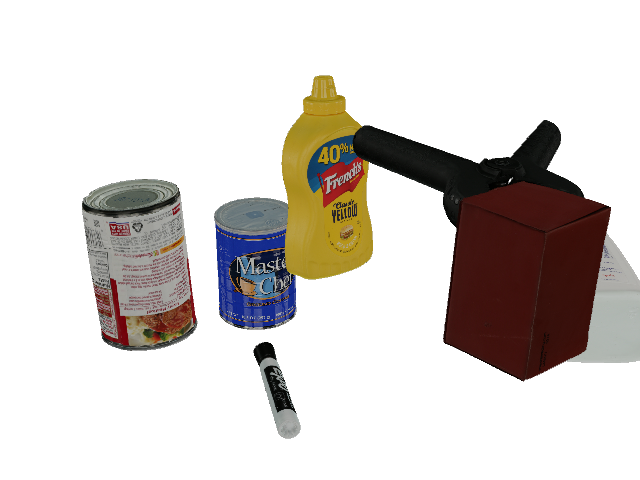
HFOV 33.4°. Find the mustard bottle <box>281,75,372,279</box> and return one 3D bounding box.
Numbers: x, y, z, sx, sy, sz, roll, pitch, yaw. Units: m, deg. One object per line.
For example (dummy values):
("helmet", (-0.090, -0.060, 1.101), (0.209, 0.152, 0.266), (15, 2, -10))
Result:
("mustard bottle", (0.006, -0.064, 1.038), (0.096, 0.192, 0.058), (-17, 23, -37))

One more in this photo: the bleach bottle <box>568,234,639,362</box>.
("bleach bottle", (0.219, 0.014, 0.944), (0.102, 0.068, 0.250), (0, 26, 3))

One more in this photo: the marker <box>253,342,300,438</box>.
("marker", (-0.038, 0.123, 0.899), (0.020, 0.020, 0.121), (0, 27, -14))

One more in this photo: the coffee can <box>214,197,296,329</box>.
("coffee can", (-0.082, 0.029, 1.371), (0.103, 0.140, 0.103), (0, 26, 0))

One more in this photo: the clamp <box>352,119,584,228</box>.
("clamp", (0.113, -0.039, 0.743), (0.164, 0.036, 0.210), (-1, 27, -5))

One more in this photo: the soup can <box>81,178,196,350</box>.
("soup can", (-0.125, 0.016, 0.738), (0.068, 0.102, 0.068), (-4, 21, 1))

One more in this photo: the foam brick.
("foam brick", (0.097, 0.017, 0.509), (0.052, 0.078, 0.051), (-16, 30, -40))
